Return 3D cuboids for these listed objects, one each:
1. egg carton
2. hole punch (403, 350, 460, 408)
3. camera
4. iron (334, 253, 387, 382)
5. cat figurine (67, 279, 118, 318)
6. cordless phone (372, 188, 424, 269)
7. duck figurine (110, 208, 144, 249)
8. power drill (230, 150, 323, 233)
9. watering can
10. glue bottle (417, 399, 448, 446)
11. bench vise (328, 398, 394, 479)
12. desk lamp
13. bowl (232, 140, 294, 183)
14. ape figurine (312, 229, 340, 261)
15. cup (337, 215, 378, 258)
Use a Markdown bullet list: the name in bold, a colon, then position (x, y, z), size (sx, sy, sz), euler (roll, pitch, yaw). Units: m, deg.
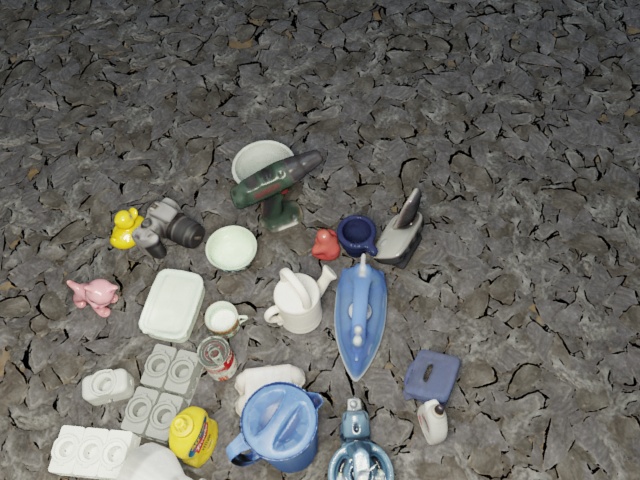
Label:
- **egg carton**: position (-0.103, 0.317, 1.200), size (0.150, 0.069, 0.107), euler (-7, 60, -1)
- **hole punch**: position (0.230, 0.287, 1.189), size (0.101, 0.091, 0.109), euler (20, 63, 14)
- **camera**: position (-0.363, -0.025, 1.394), size (0.136, 0.101, 0.143), euler (25, 64, 17)
- **iron**: position (0.087, 0.162, 1.239), size (0.118, 0.141, 0.258), euler (3, 60, 5)
- **cat figurine**: position (-0.518, 0.120, 1.308), size (0.127, 0.118, 0.067), euler (16, 62, 12)
- **cordless phone**: position (0.184, -0.030, 1.321), size (0.094, 0.185, 0.148), euler (23, 63, 15)
- **duck figurine**: position (-0.481, -0.034, 1.414), size (0.077, 0.086, 0.105), euler (29, 65, 18)
- **power drill**: position (-0.095, -0.112, 1.370), size (0.230, 0.208, 0.075), euler (-22, 61, -10)
- **watering can**: position (-0.044, 0.117, 1.242), size (0.100, 0.194, 0.173), euler (29, 65, 18)
- **glue bottle**: position (0.222, 0.344, 1.108), size (0.037, 0.173, 0.078), euler (-19, 60, -8)
- **bench vise**: position (0.061, 0.396, 1.059), size (0.121, 0.220, 0.207), euler (-20, 61, -8)
- **desk lamp**: position (-0.242, 0.467, 1.036), size (0.203, 0.214, 0.118), euler (19, 63, 14)
- **bowl**: position (-0.141, -0.173, 1.485), size (0.167, 0.075, 0.167), euler (-1, 60, 2)
- **ape figurine**: position (0.013, 0.005, 1.363), size (0.078, 0.092, 0.076), euler (-33, 63, -15)
- **cup**: position (0.095, 0.009, 1.355), size (0.092, 0.095, 0.117), euler (-35, 64, -16)
